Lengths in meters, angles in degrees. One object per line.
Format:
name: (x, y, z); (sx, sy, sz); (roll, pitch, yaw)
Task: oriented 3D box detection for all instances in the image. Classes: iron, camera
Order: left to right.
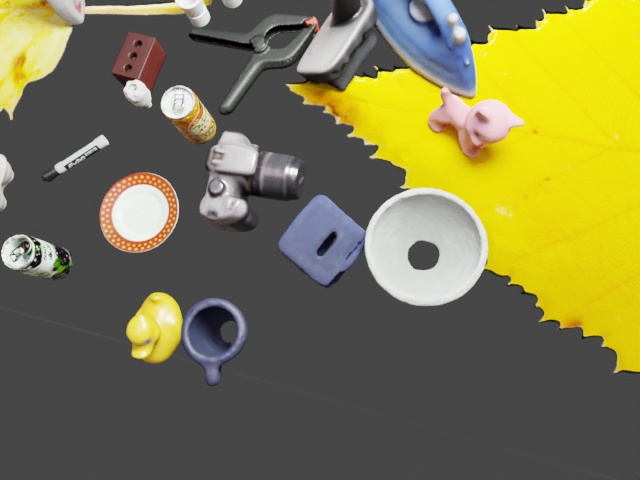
camera: (-0.098, -0.086, 0.852); (0.136, 0.101, 0.143); (9, 80, 9)
iron: (0.163, -0.341, 0.853); (0.118, 0.141, 0.258); (-34, 77, -1)

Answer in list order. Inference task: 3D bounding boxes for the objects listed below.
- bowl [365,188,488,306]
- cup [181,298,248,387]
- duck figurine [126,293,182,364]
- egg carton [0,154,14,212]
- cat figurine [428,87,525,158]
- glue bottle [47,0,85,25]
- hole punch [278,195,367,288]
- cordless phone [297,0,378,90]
bowl: (0.148, 0.015, 0.816); (0.167, 0.075, 0.167); (-1, 78, 7)
cup: (-0.139, 0.146, 0.812); (0.091, 0.095, 0.118); (-2, 78, 6)
duck figurine: (-0.248, 0.127, 0.833); (0.077, 0.086, 0.104); (6, 79, 8)
egg carton: (-0.559, -0.070, 0.919); (0.107, 0.069, 0.150); (6, 79, 8)
cat figurine: (0.222, -0.176, 0.824); (0.127, 0.118, 0.067); (39, 85, 13)
glue bottle: (-0.439, -0.426, 0.924); (0.037, 0.173, 0.078); (-10, 77, 5)
hole punch: (0.008, 0.003, 0.826); (0.101, 0.091, 0.109); (37, 85, 13)
cordless phone: (0.021, -0.321, 0.843); (0.094, 0.185, 0.148); (27, 83, 12)
